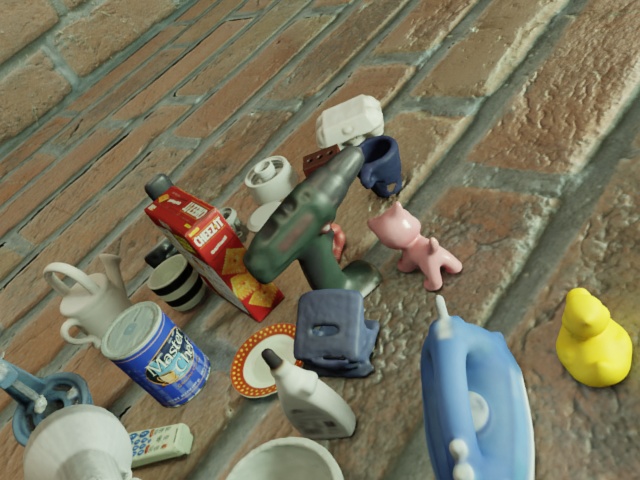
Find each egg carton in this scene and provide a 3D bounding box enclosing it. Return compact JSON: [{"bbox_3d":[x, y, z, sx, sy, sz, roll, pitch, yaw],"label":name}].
[{"bbox_3d":[0.061,-0.241,1.201,0.150,0.070,0.107,-21,38,15],"label":"egg carton"}]

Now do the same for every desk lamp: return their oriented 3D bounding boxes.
[{"bbox_3d":[-0.225,0.302,0.657,0.202,0.214,0.118,18,59,46],"label":"desk lamp"}]

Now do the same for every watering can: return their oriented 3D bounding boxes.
[{"bbox_3d":[-0.416,0.102,1.041,0.100,0.195,0.172,-20,38,15],"label":"watering can"}]

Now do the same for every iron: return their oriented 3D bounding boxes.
[{"bbox_3d":[0.150,0.185,0.585,0.118,0.142,0.258,-17,39,19],"label":"iron"}]

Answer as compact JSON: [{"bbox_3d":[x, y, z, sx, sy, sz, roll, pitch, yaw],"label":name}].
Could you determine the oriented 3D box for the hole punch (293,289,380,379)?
[{"bbox_3d":[0.018,0.128,0.787,0.108,0.091,0.101,-6,44,30],"label":"hole punch"}]

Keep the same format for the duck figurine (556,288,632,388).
[{"bbox_3d":[0.294,0.100,0.626,0.077,0.086,0.104,-16,39,20],"label":"duck figurine"}]

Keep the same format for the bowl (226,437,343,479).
[{"bbox_3d":[-0.035,0.310,0.629,0.167,0.075,0.167,-19,38,16],"label":"bowl"}]

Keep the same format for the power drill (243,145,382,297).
[{"bbox_3d":[0.008,0.003,0.840,0.230,0.209,0.075,-40,37,-11],"label":"power drill"}]

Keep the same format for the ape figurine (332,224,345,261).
[{"bbox_3d":[0.000,-0.005,0.953,0.078,0.092,0.076,-37,37,-7],"label":"ape figurine"}]

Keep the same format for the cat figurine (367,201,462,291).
[{"bbox_3d":[0.132,-0.002,0.833,0.067,0.118,0.127,-42,38,-13],"label":"cat figurine"}]

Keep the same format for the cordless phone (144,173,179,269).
[{"bbox_3d":[-0.306,-0.031,1.123,0.148,0.185,0.093,-46,39,-18],"label":"cordless phone"}]

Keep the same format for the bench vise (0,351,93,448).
[{"bbox_3d":[-0.443,0.247,0.871,0.206,0.220,0.121,-5,44,31],"label":"bench vise"}]

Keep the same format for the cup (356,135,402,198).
[{"bbox_3d":[0.104,-0.112,1.000,0.091,0.095,0.118,-8,43,29],"label":"cup"}]

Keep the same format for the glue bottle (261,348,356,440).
[{"bbox_3d":[-0.023,0.182,0.685,0.078,0.174,0.037,-11,41,26],"label":"glue bottle"}]
